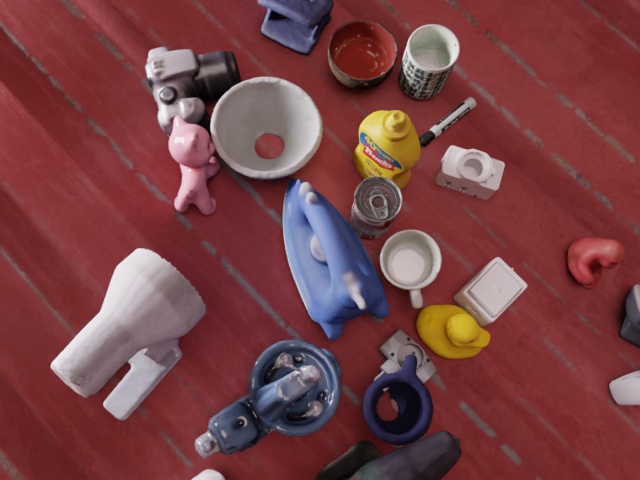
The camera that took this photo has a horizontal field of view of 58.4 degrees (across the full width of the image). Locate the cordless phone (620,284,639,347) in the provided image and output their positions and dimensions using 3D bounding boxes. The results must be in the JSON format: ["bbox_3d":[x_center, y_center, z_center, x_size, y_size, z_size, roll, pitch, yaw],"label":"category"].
[{"bbox_3d":[0.520,0.112,0.783,0.147,0.185,0.094,25,75,4],"label":"cordless phone"}]

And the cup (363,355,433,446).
[{"bbox_3d":[0.103,0.216,0.782,0.091,0.095,0.118,17,75,2],"label":"cup"}]

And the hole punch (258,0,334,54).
[{"bbox_3d":[-0.040,-0.382,0.937,0.108,0.091,0.101,26,75,5],"label":"hole punch"}]

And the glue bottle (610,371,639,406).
[{"bbox_3d":[0.465,0.194,0.765,0.078,0.173,0.037,-20,77,-8],"label":"glue bottle"}]

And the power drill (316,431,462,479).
[{"bbox_3d":[0.055,0.303,0.698,0.230,0.208,0.075,-35,79,-11],"label":"power drill"}]

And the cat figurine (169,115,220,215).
[{"bbox_3d":[-0.189,-0.113,0.845,0.067,0.118,0.128,1,75,-2],"label":"cat figurine"}]

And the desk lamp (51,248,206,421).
[{"bbox_3d":[-0.239,0.127,0.728,0.118,0.213,0.203,37,77,7],"label":"desk lamp"}]

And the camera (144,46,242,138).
[{"bbox_3d":[-0.190,-0.239,0.887,0.137,0.101,0.143,-15,76,-6],"label":"camera"}]

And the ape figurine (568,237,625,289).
[{"bbox_3d":[0.416,0.026,0.850,0.078,0.092,0.076,-21,77,-8],"label":"ape figurine"}]

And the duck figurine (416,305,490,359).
[{"bbox_3d":[0.192,0.127,0.815,0.104,0.086,0.077,24,75,4],"label":"duck figurine"}]

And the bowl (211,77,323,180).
[{"bbox_3d":[-0.081,-0.161,0.885,0.167,0.075,0.167,1,75,-2],"label":"bowl"}]

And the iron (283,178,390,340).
[{"bbox_3d":[0.007,0.003,0.811,0.119,0.141,0.258,-23,77,-8],"label":"iron"}]

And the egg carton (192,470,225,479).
[{"bbox_3d":[-0.134,0.383,0.739,0.107,0.069,0.150,-40,80,-12],"label":"egg carton"}]

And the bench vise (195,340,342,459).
[{"bbox_3d":[-0.054,0.212,0.711,0.121,0.220,0.207,38,77,8],"label":"bench vise"}]
